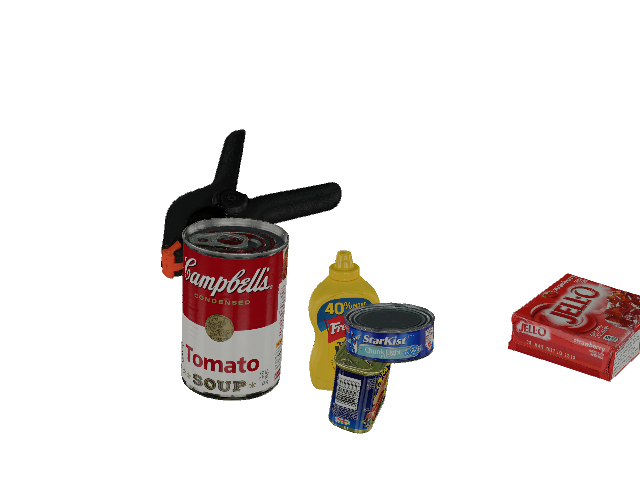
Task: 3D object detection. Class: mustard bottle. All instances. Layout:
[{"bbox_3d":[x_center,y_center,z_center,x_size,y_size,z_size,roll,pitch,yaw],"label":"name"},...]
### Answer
[{"bbox_3d":[0.033,0.105,1.436,0.096,0.192,0.058,-3,19,-6],"label":"mustard bottle"}]

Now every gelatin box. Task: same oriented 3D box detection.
[{"bbox_3d":[0.180,0.056,0.722,0.073,0.030,0.089,18,27,34],"label":"gelatin box"}]

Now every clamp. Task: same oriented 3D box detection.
[{"bbox_3d":[-0.079,-0.032,0.899,0.120,0.039,0.171,34,49,31],"label":"clamp"}]

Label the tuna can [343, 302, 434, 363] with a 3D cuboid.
[{"bbox_3d":[0.065,0.087,1.011,0.086,0.034,0.086,-1,13,0],"label":"tuna can"}]

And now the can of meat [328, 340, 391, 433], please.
[{"bbox_3d":[0.048,0.160,1.227,0.057,0.084,0.102,14,24,13],"label":"can of meat"}]

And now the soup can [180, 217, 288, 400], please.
[{"bbox_3d":[-0.057,0.043,0.692,0.068,0.102,0.068,3,20,-1],"label":"soup can"}]
